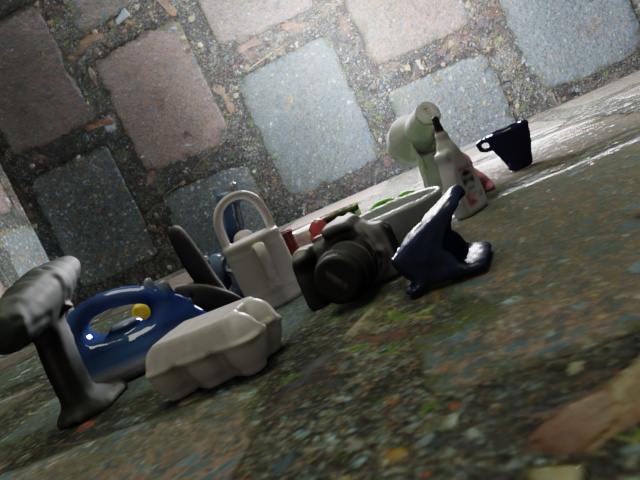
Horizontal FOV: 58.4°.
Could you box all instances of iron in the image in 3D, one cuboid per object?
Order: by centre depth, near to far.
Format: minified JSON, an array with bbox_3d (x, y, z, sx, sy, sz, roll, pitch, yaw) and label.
[{"bbox_3d":[-0.295,0.132,0.891,0.258,0.141,0.118,-25,6,-4],"label":"iron"}]

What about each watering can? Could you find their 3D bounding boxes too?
[{"bbox_3d":[-0.110,0.015,0.939,0.101,0.194,0.172,-28,7,-35],"label":"watering can"}]

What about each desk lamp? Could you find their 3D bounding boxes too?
[{"bbox_3d":[0.245,-0.193,1.266,0.118,0.213,0.203,-25,6,-10],"label":"desk lamp"}]

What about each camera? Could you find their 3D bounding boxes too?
[{"bbox_3d":[0.022,0.029,0.739,0.143,0.101,0.137,-22,6,21],"label":"camera"}]

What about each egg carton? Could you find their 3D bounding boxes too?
[{"bbox_3d":[-0.117,0.120,0.642,0.150,0.069,0.107,-22,6,17],"label":"egg carton"}]

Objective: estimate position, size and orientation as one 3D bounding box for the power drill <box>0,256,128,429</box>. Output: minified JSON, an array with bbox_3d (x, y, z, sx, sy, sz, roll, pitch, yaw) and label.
[{"bbox_3d":[-0.346,0.132,0.769,0.075,0.208,0.229,-24,6,4],"label":"power drill"}]

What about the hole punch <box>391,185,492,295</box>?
[{"bbox_3d":[0.127,-0.002,0.638,0.101,0.091,0.109,-22,7,23],"label":"hole punch"}]

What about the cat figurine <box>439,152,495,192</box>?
[{"bbox_3d":[0.268,-0.130,1.084,0.067,0.118,0.128,-20,7,35],"label":"cat figurine"}]

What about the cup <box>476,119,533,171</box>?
[{"bbox_3d":[0.396,-0.190,1.212,0.117,0.095,0.092,-20,7,36],"label":"cup"}]

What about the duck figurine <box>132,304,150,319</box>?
[{"bbox_3d":[-0.314,0.154,1.045,0.077,0.086,0.104,-24,6,7],"label":"duck figurine"}]

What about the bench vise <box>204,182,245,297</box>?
[{"bbox_3d":[-0.176,0.008,1.138,0.207,0.220,0.122,-22,6,16],"label":"bench vise"}]

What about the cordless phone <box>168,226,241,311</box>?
[{"bbox_3d":[-0.222,0.061,1.024,0.094,0.185,0.147,-28,7,-30],"label":"cordless phone"}]

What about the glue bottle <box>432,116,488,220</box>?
[{"bbox_3d":[0.221,-0.124,0.949,0.037,0.173,0.078,-18,9,44],"label":"glue bottle"}]

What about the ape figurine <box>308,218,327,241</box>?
[{"bbox_3d":[0.010,0.004,1.055,0.076,0.092,0.078,-20,8,37],"label":"ape figurine"}]

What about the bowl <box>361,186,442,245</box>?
[{"bbox_3d":[0.122,-0.018,0.888,0.167,0.075,0.167,-24,6,3],"label":"bowl"}]
